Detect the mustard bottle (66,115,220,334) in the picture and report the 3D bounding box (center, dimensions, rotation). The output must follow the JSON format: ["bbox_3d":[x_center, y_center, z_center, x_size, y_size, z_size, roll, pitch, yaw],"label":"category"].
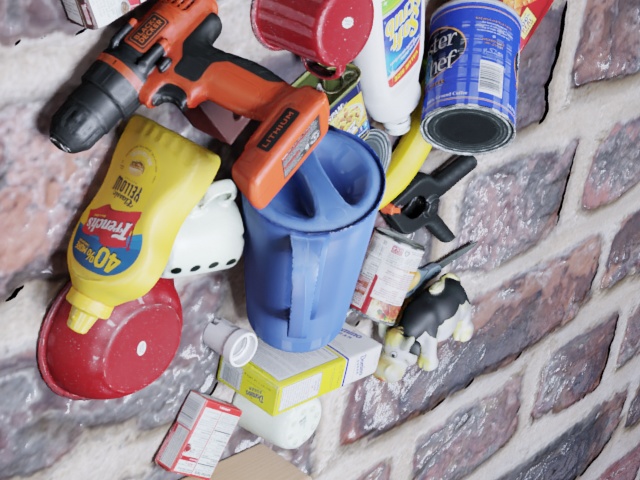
[{"bbox_3d":[-0.166,-0.007,0.921,0.058,0.096,0.191,26,92,-57],"label":"mustard bottle"}]

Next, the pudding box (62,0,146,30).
[{"bbox_3d":[-0.157,-0.230,0.833,0.113,0.039,0.090,-42,140,-29],"label":"pudding box"}]

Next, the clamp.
[{"bbox_3d":[0.130,-0.039,1.327,0.171,0.039,0.120,-16,119,-41],"label":"clamp"}]

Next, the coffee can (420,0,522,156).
[{"bbox_3d":[0.165,-0.177,1.161,0.102,0.103,0.140,46,46,-54],"label":"coffee can"}]

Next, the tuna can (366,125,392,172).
[{"bbox_3d":[0.039,-0.088,1.181,0.086,0.034,0.086,-30,134,-37],"label":"tuna can"}]

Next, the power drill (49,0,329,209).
[{"bbox_3d":[-0.101,-0.106,0.861,0.184,0.188,0.057,-51,164,-15],"label":"power drill"}]

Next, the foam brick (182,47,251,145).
[{"bbox_3d":[-0.099,-0.134,0.959,0.053,0.051,0.078,-54,144,-11],"label":"foam brick"}]

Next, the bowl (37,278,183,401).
[{"bbox_3d":[-0.182,0.091,1.004,0.161,0.055,0.162,-30,134,-37],"label":"bowl"}]

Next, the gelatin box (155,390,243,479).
[{"bbox_3d":[-0.133,0.215,1.172,0.073,0.030,0.089,32,84,-55],"label":"gelatin box"}]

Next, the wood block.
[{"bbox_3d":[-0.115,0.320,1.214,0.205,0.091,0.090,-16,125,-46],"label":"wood block"}]

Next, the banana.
[{"bbox_3d":[0.099,-0.111,1.243,0.069,0.037,0.198,21,95,-35],"label":"banana"}]

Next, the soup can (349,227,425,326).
[{"bbox_3d":[0.078,0.043,1.290,0.068,0.069,0.102,13,102,-54],"label":"soup can"}]

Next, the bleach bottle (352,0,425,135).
[{"bbox_3d":[0.071,-0.221,1.093,0.102,0.068,0.251,-42,139,-29],"label":"bleach bottle"}]

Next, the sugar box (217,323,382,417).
[{"bbox_3d":[-0.021,0.137,1.207,0.175,0.093,0.048,-12,123,-47],"label":"sugar box"}]

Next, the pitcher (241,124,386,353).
[{"bbox_3d":[-0.017,0.017,1.049,0.149,0.145,0.243,-36,154,-27],"label":"pitcher"}]

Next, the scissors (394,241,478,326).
[{"bbox_3d":[0.142,0.059,1.427,0.201,0.016,0.096,-12,124,-47],"label":"scissors"}]

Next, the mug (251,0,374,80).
[{"bbox_3d":[-0.002,-0.202,1.008,0.093,0.082,0.117,-38,138,-30],"label":"mug"}]

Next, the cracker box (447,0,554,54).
[{"bbox_3d":[0.205,-0.329,1.195,0.164,0.072,0.213,-57,144,-8],"label":"cracker box"}]

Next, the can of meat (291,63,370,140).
[{"bbox_3d":[0.003,-0.122,1.093,0.102,0.058,0.084,-45,143,-23],"label":"can of meat"}]
